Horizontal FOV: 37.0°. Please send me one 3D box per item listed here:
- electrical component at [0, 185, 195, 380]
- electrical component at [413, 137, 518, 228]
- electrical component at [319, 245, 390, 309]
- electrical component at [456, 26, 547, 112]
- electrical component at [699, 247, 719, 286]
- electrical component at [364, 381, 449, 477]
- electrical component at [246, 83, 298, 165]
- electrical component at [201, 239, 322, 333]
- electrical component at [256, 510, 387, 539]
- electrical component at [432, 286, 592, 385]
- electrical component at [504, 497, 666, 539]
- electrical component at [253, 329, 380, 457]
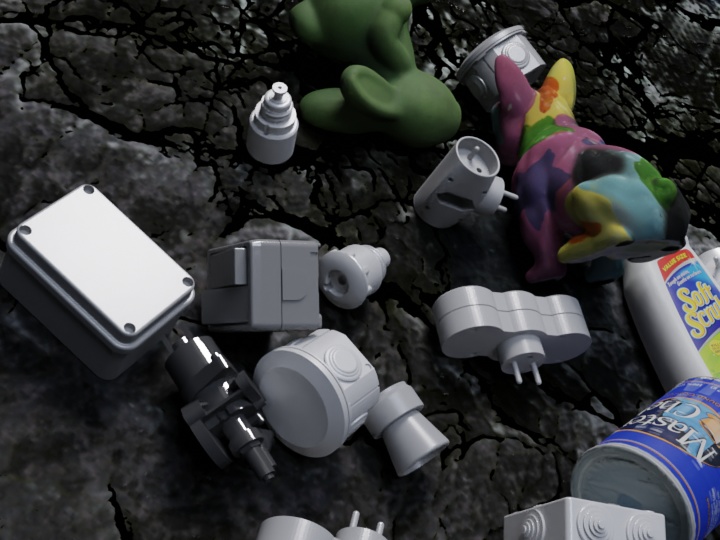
[{"bbox_3d":[-0.178,0.007,0.730,0.113,0.057,0.078,42,46,4],"label":"electrical component"},{"bbox_3d":[0.099,-0.070,0.937,0.079,0.077,0.043,19,50,-19],"label":"electrical component"},{"bbox_3d":[0.000,0.000,0.850,0.048,0.048,0.062,49,40,10],"label":"electrical component"},{"bbox_3d":[0.139,-0.198,1.058,0.080,0.080,0.051,-28,79,-41],"label":"electrical component"},{"bbox_3d":[0.350,0.013,1.030,0.079,0.044,0.077,47,27,-53],"label":"electrical component"},{"bbox_3d":[0.031,0.115,0.780,0.045,0.045,0.055,-21,69,-39],"label":"electrical component"},{"bbox_3d":[-0.070,-0.121,0.881,0.040,0.078,0.040,6,53,-8],"label":"electrical component"},{"bbox_3d":[-0.076,0.013,0.765,0.061,0.096,0.061,1,85,-30],"label":"electrical component"},{"bbox_3d":[-0.002,0.191,0.697,0.138,0.052,0.073,27,47,-11],"label":"electrical component"},{"bbox_3d":[0.128,0.060,0.873,0.138,0.052,0.073,6,54,-27],"label":"electrical component"},{"bbox_3d":[0.157,0.195,0.758,0.100,0.100,0.048,14,63,-21],"label":"electrical component"},{"bbox_3d":[-0.030,0.084,0.744,0.080,0.080,0.051,49,42,10],"label":"electrical component"}]
